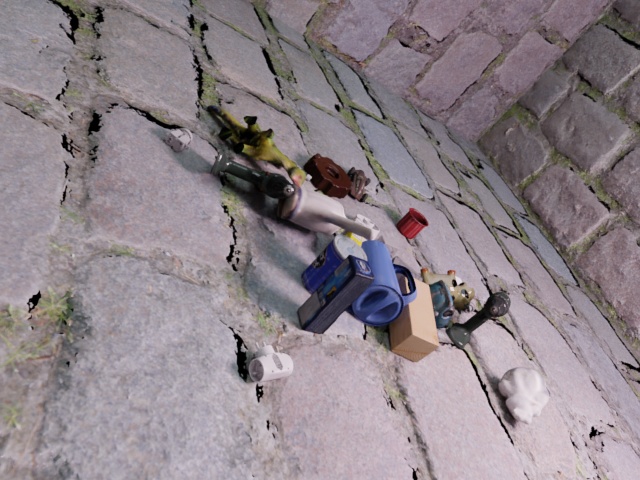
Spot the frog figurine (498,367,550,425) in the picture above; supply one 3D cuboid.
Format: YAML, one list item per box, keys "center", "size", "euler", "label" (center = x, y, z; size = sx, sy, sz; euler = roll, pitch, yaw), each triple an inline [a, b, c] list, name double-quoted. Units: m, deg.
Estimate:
- center: [0.572, 0.437, 1.460]
  size: [0.138, 0.121, 0.161]
  euler: [19, 25, 33]
  label: "frog figurine"

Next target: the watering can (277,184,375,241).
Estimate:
- center: [0.004, -0.070, 1.386]
  size: [0.223, 0.104, 0.349]
  euler: [20, 2, -19]
  label: "watering can"

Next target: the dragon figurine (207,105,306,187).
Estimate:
- center: [-0.178, -0.283, 1.585]
  size: [0.417, 0.122, 0.239]
  euler: [45, 5, 39]
  label: "dragon figurine"
